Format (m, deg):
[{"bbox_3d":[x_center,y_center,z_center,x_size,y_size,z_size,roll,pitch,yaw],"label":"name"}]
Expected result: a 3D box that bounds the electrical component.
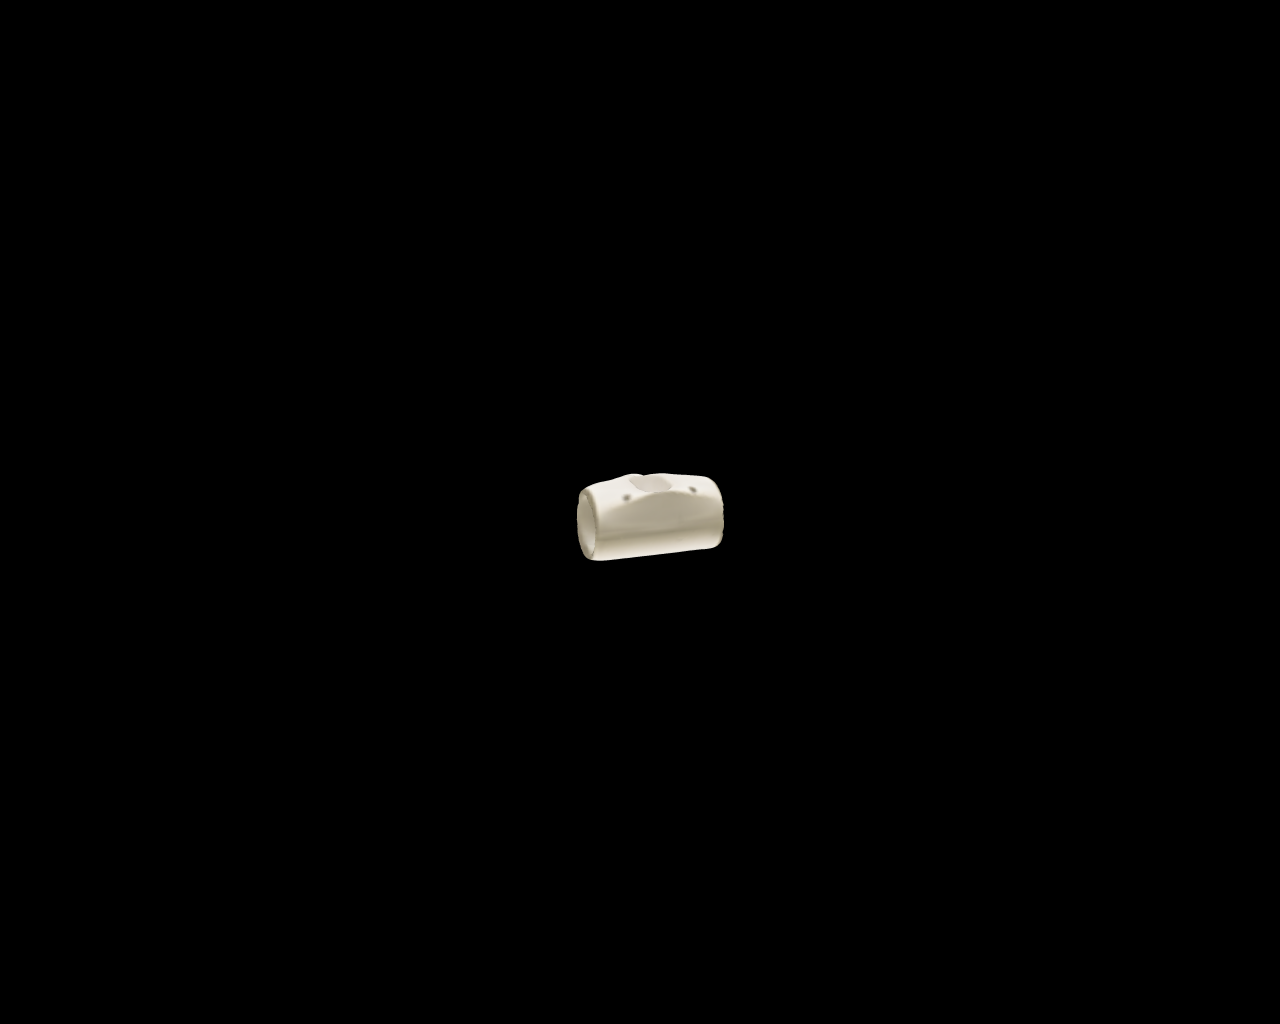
[{"bbox_3d":[0.001,-0.003,0.650,0.077,0.043,0.079,-6,20,-16],"label":"electrical component"}]
